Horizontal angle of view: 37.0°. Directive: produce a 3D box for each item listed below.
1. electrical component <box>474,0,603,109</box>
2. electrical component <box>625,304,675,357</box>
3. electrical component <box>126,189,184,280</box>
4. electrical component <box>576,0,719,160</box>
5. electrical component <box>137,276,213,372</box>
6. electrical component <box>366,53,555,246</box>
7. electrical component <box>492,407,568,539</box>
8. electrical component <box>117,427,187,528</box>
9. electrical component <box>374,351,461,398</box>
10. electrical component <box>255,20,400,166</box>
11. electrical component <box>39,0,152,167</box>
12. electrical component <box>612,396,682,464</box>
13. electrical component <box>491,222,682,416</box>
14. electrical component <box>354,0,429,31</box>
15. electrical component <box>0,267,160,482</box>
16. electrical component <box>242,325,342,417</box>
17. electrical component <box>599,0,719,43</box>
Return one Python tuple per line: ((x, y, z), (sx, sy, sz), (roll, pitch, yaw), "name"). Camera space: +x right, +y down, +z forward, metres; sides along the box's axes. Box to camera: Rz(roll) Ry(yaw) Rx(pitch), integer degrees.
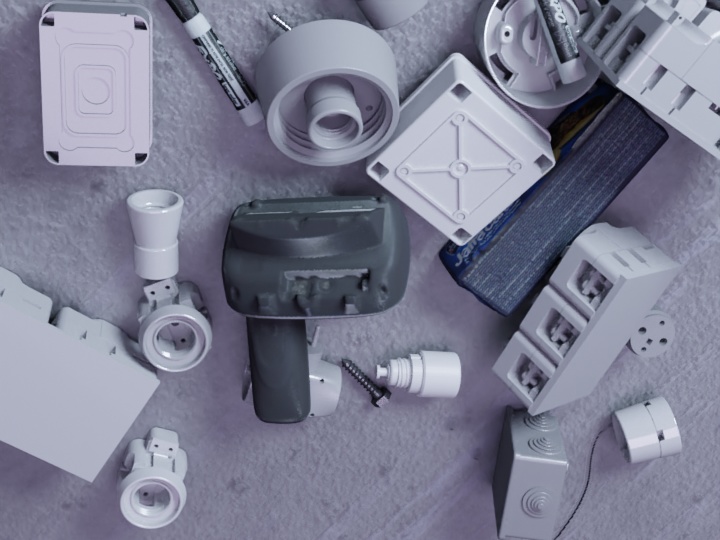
((0.138, -0.180, 0.827), (0.099, 0.064, 0.099), (-4, 112, -9), "electrical component")
((0.246, 0.046, 0.944), (0.045, 0.055, 0.045), (-4, 112, -9), "electrical component")
((-0.161, -0.026, 0.849), (0.044, 0.044, 0.065), (-1, 117, -10), "electrical component")
((0.259, -0.126, 0.781), (0.186, 0.105, 0.060), (30, 112, -19), "electrical component")
((-0.150, 0.047, 0.871), (0.058, 0.057, 0.078), (-20, 114, -2), "electrical component")
((0.077, -0.093, 0.842), (0.109, 0.056, 0.109), (36, 118, -22), "electrical component")
((0.151, 0.183, 0.960), (0.048, 0.099, 0.099), (7, 111, 1), "electrical component")
((-0.178, 0.183, 0.921), (0.058, 0.057, 0.078), (17, 108, -16), "electrical component")
((0.052, 0.090, 0.934), (0.078, 0.040, 0.040), (4, 111, -12), "electrical component")
((-0.022, -0.124, 0.798), (0.108, 0.060, 0.108), (-6, 142, -5), "electrical component")
((-0.192, -0.137, 0.788), (0.078, 0.057, 0.113), (0, 112, -11), "electrical component")
((0.263, 0.149, 0.990), (0.047, 0.055, 0.055), (-16, 114, 0), "electrical component")
((0.183, 0.039, 0.893), (0.089, 0.061, 0.150), (-10, 137, -46), "electrical component")
((0.020, -0.211, 0.799), (0.055, 0.055, 0.047), (-32, 118, 3), "electrical component")
((-0.268, 0.075, 0.859), (0.186, 0.060, 0.105), (31, 104, -20), "electrical component")
((-0.054, 0.080, 0.909), (0.077, 0.043, 0.079), (11, 109, -14), "electrical component")
((0.267, -0.212, 0.839), (0.186, 0.060, 0.105), (36, 102, -21), "electrical component")
